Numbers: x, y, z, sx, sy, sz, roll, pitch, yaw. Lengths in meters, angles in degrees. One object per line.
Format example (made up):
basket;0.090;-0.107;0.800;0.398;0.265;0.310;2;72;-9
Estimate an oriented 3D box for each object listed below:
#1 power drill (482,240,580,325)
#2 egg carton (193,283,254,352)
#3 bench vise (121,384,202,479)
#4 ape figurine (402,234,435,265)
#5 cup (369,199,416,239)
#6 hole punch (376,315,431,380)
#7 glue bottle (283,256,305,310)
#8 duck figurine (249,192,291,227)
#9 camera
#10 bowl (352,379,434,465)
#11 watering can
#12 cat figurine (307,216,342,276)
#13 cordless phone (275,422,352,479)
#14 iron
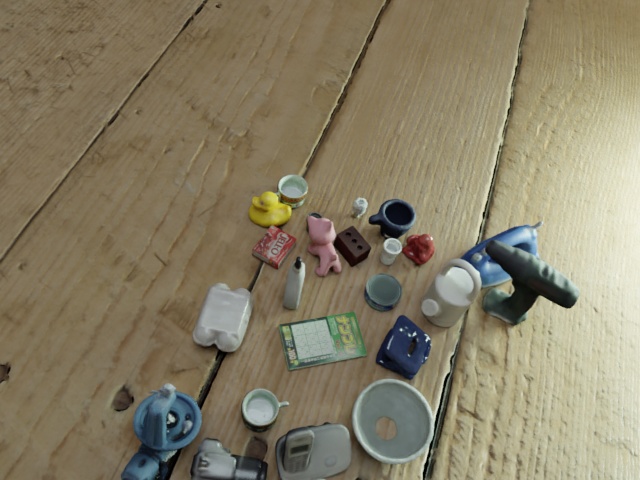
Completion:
power drill;0.450;0.105;1.297;0.229;0.208;0.076;24;57;6
egg carton;-0.206;0.166;1.235;0.107;0.069;0.150;12;57;-1
bench vise;-0.280;0.352;1.015;0.121;0.220;0.207;9;57;-3
ape figurine;0.248;0.015;1.392;0.076;0.092;0.078;0;58;-9
cup;0.170;-0.038;1.411;0.118;0.095;0.091;-9;60;-15
hole punch;0.189;0.232;1.244;0.101;0.091;0.109;26;57;8
glue bottle;-0.053;0.083;1.251;0.037;0.173;0.078;11;57;-1
duck figurine;-0.121;-0.082;1.398;0.104;0.086;0.077;5;57;-6
camera;-0.169;0.444;1.046;0.137;0.101;0.143;10;57;-3
bowl;0.140;0.373;1.156;0.167;0.075;0.167;4;57;-6
watering can;0.296;0.116;1.274;0.101;0.194;0.173;28;58;9
cat figurine;0.012;0.005;1.344;0.067;0.118;0.127;-15;61;-17
cordless phone;-0.007;0.382;1.061;0.148;0.185;0.094;-11;60;-16
iron;0.422;0.033;1.378;0.259;0.141;0.118;-22;64;-21
